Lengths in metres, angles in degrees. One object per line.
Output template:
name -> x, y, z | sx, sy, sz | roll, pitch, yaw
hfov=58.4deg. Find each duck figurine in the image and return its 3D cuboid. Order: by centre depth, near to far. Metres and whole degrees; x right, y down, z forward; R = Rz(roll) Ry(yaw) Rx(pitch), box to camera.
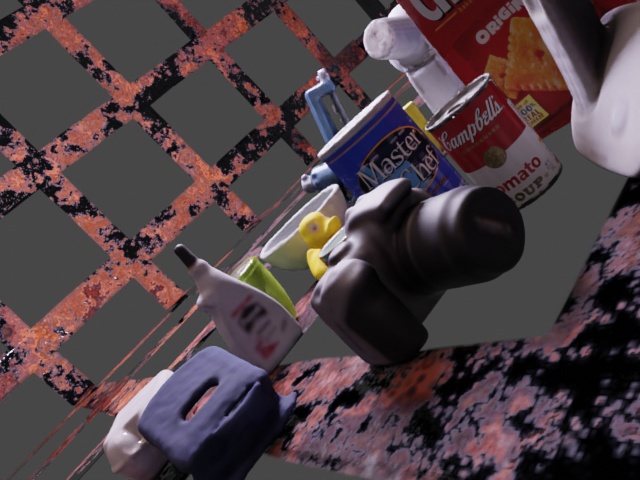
duck figurine -> 0.007, 0.003, 0.756 | 0.078, 0.086, 0.104 | -50, 12, -35

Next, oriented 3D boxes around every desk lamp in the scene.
desk lamp -> 0.167, -0.275, 0.911 | 0.117, 0.213, 0.203 | -36, 13, 38

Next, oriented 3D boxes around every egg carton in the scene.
egg carton -> -0.203, 0.225, 0.705 | 0.107, 0.069, 0.150 | -44, 10, -5

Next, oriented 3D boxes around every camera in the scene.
camera -> 0.071, 0.009, 0.430 | 0.143, 0.101, 0.136 | -48, 11, -25

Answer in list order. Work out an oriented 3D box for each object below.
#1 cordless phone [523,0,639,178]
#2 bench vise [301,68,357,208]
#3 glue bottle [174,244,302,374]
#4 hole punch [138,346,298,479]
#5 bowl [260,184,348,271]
cordless phone -> 0.176, -0.136, 0.372 | 0.094, 0.185, 0.147 | -41, 10, 14
bench vise -> 0.031, -0.171, 0.998 | 0.207, 0.220, 0.121 | -42, 10, 6
glue bottle -> -0.101, 0.070, 0.647 | 0.078, 0.173, 0.037 | -50, 12, -34
hole punch -> -0.092, 0.152, 0.505 | 0.109, 0.091, 0.101 | -48, 11, -27
bowl -> -0.011, -0.006, 0.897 | 0.167, 0.075, 0.167 | -42, 10, 10
